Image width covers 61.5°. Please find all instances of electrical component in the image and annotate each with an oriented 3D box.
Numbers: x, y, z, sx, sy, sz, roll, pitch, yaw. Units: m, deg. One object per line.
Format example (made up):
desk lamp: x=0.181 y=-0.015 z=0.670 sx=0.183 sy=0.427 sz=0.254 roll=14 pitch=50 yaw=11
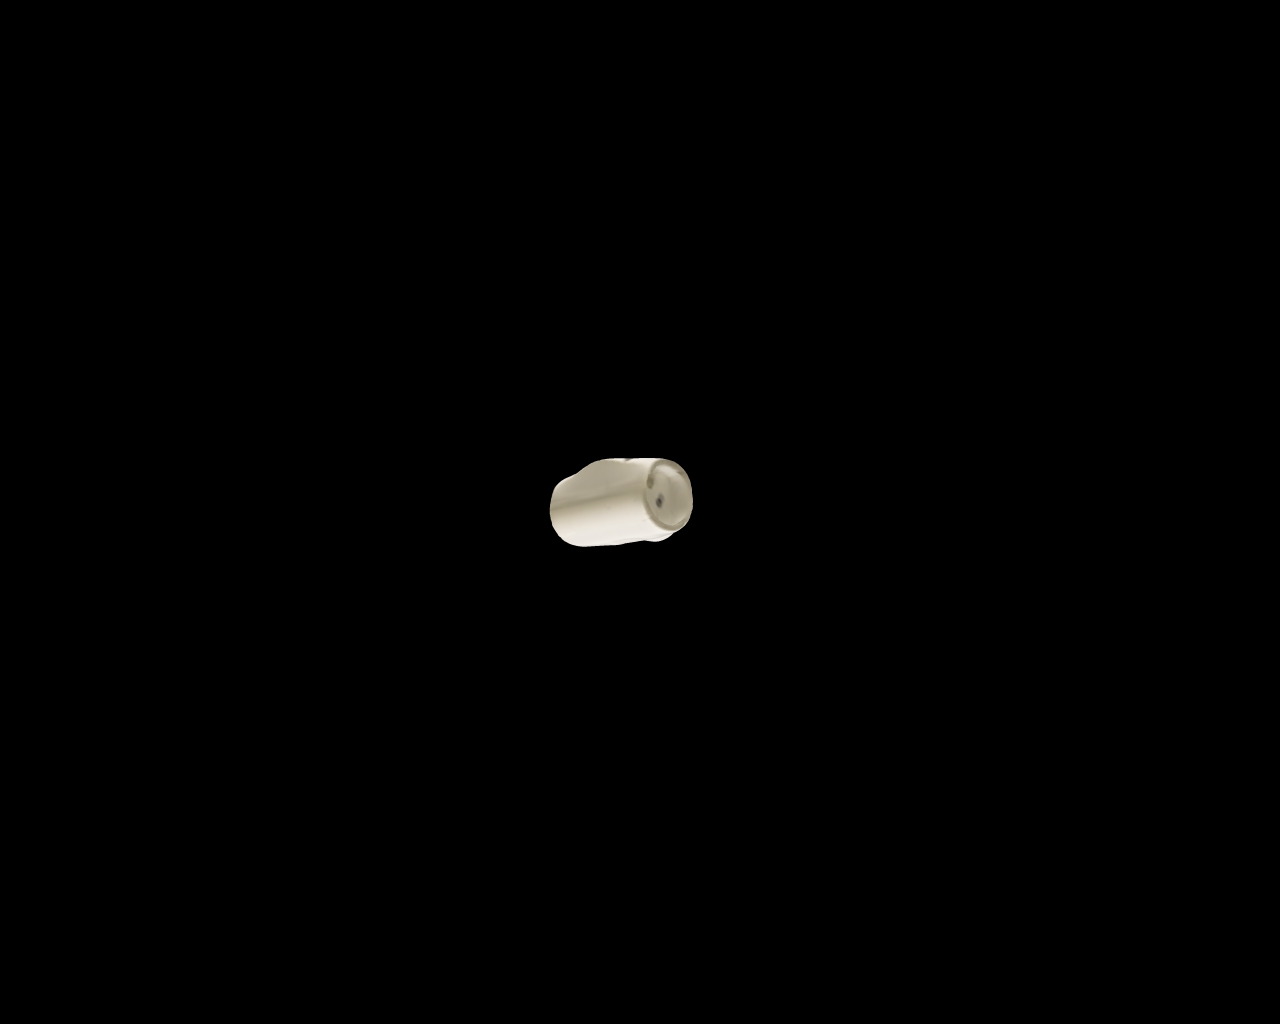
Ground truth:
electrical component: x=0.001 y=-0.003 z=0.650 sx=0.077 sy=0.043 sz=0.079 roll=-11 pitch=-16 yaw=42
